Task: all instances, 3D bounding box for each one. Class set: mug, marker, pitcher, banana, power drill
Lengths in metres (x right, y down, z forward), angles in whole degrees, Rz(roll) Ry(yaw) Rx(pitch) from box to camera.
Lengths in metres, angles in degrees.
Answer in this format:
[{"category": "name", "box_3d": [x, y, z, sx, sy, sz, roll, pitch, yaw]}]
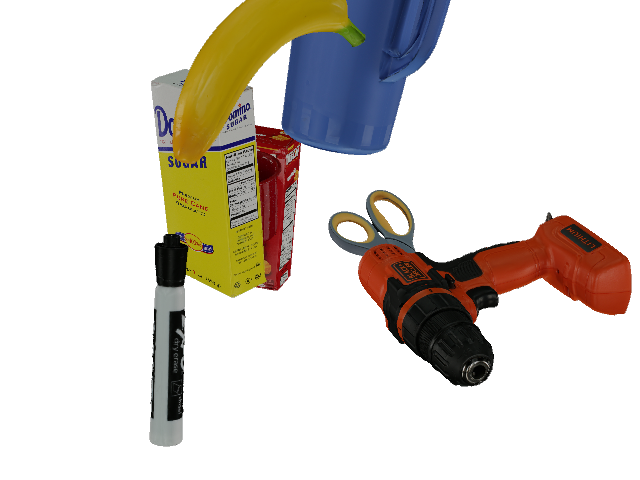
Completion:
[{"category": "mug", "box_3d": [-0.100, -0.042, 1.162, 0.117, 0.081, 0.093, -10, 32, -17]}, {"category": "marker", "box_3d": [-0.086, 0.056, 0.605, 0.020, 0.121, 0.020, 3, 10, -1]}, {"category": "pitcher", "box_3d": [0.042, -0.206, 1.006, 0.145, 0.243, 0.149, 11, 17, 1]}, {"category": "banana", "box_3d": [-0.036, -0.124, 0.698, 0.037, 0.069, 0.197, -11, 23, 49]}, {"category": "power drill", "box_3d": [0.141, 0.041, 0.827, 0.187, 0.057, 0.185, -10, 28, -17]}]

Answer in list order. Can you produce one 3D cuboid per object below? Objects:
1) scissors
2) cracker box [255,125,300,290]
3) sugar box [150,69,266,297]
[{"category": "scissors", "box_3d": [0.071, 0.024, 1.026, 0.096, 0.016, 0.202, -10, 47, -12]}, {"category": "cracker box", "box_3d": [-0.119, -0.049, 1.450, 0.164, 0.214, 0.072, 11, 25, 13]}, {"category": "sugar box", "box_3d": [-0.094, -0.049, 0.900, 0.048, 0.176, 0.093, -26, 32, -36]}]
